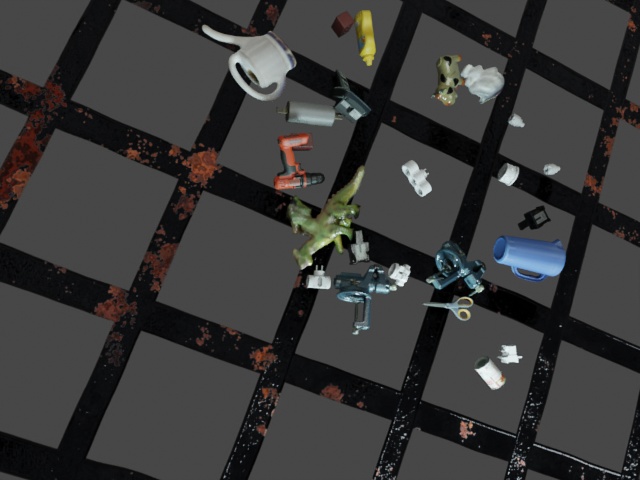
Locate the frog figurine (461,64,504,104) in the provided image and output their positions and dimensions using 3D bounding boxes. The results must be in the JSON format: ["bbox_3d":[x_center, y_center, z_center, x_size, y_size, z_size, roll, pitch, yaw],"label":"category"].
[{"bbox_3d":[0.638,-0.631,2.019,0.137,0.124,0.158,-40,107,4],"label":"frog figurine"}]

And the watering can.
[{"bbox_3d":[-0.230,-0.651,1.795,0.226,0.103,0.347,-39,94,-16],"label":"watering can"}]

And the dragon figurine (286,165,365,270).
[{"bbox_3d":[0.005,-0.090,1.796,0.242,0.121,0.414,14,79,-5],"label":"dragon figurine"}]
